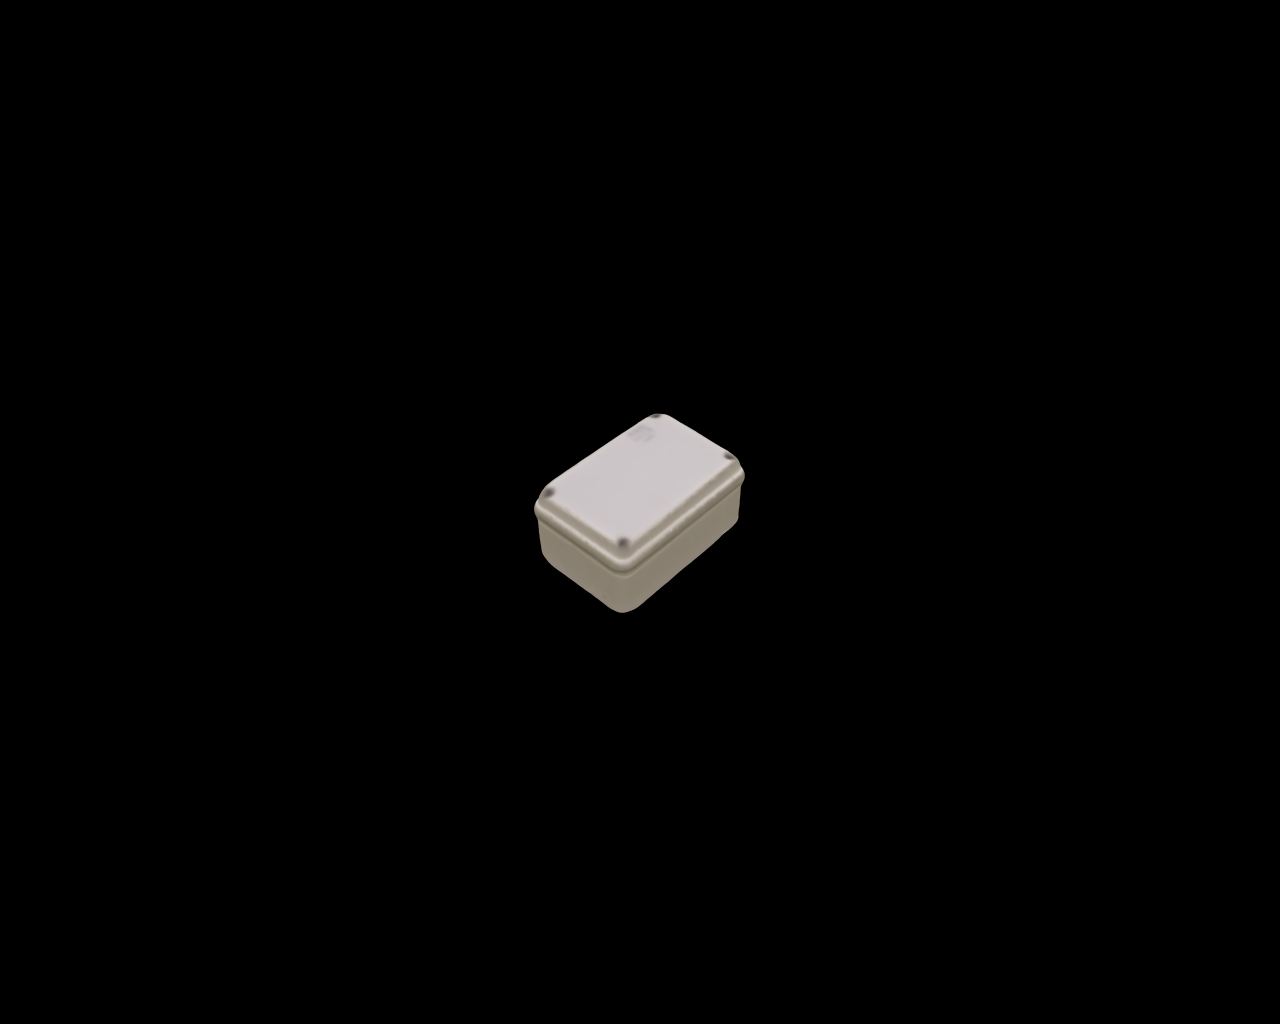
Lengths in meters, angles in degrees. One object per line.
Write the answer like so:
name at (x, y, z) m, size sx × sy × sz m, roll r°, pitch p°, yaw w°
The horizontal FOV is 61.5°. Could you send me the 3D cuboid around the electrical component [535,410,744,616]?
electrical component at (0.001, -0.003, 0.650) m, size 0.078 × 0.057 × 0.113 m, roll 33°, pitch 54°, yaw 29°
